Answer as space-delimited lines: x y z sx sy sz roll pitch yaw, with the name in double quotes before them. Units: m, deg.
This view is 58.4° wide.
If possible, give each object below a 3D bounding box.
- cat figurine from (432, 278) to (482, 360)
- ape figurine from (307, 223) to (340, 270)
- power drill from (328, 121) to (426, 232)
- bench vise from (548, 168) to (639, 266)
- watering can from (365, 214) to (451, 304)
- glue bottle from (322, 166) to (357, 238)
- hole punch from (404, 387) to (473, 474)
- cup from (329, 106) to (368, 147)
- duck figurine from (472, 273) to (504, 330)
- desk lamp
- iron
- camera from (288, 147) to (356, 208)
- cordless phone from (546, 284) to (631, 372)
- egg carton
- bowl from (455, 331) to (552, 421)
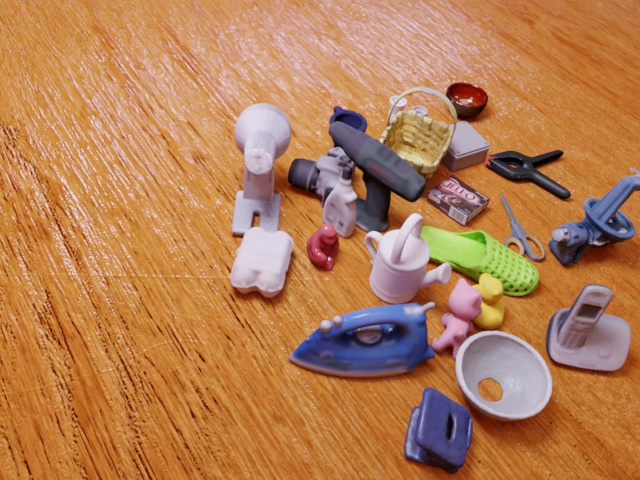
"cat figurine" 0.263 0.140 1.060 0.067 0.118 0.128 19 50 9
"ape figurine" 0.011 0.004 1.161 0.078 0.092 0.076 -33 60 -29
"power drill" 0.104 -0.121 1.203 0.229 0.208 0.076 29 53 17
"bench vise" 0.590 -0.041 1.189 0.208 0.220 0.121 -32 60 -29
"watering can" 0.166 0.030 1.091 0.172 0.194 0.101 15 49 6
"glue bottle" 0.047 -0.085 1.188 0.037 0.173 0.078 -34 61 -30
"hole punch" 0.198 0.306 0.928 0.101 0.091 0.109 16 50 6
"cup" 0.058 -0.261 1.391 0.092 0.095 0.117 -16 54 -20
"duck figurine" 0.328 0.114 1.112 0.077 0.086 0.104 0 50 -7
"desk lamp" -0.123 -0.147 1.192 0.118 0.213 0.203 3 49 -4
"iron" 0.077 0.162 1.002 0.258 0.141 0.118 -5 51 -12
"camera" 0.006 -0.156 1.290 0.136 0.101 0.143 18 50 8
"cordless phone" 0.504 0.154 1.035 0.147 0.185 0.094 8 49 0
"egg carton" -0.113 0.041 1.128 0.107 0.069 0.150 10 49 1
"bowl" 0.311 0.248 1.003 0.167 0.075 0.167 4 49 -4
